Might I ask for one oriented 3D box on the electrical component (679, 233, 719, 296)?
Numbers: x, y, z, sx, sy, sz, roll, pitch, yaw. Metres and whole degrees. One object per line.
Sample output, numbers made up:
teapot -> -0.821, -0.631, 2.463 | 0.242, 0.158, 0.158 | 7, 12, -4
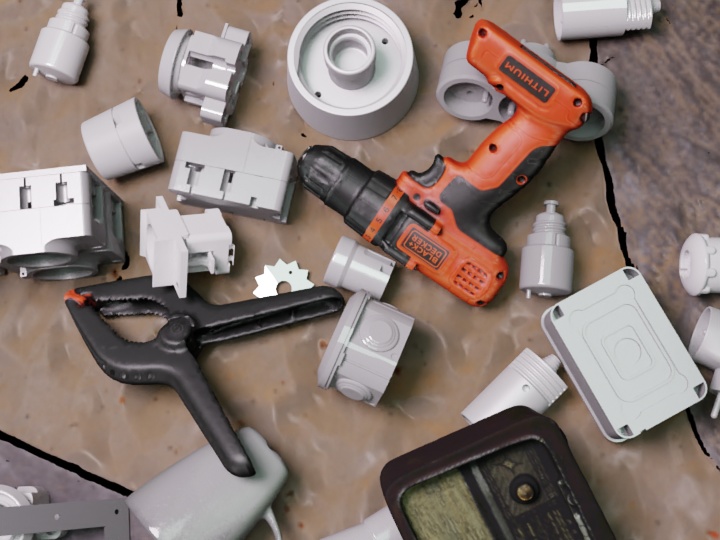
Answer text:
electrical component -> 0.279, -0.003, 0.821 | 0.062, 0.048, 0.048 | 2, 80, -4

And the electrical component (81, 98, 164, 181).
electrical component -> -0.189, -0.102, 0.852 | 0.047, 0.055, 0.055 | -22, 79, 2

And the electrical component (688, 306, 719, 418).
electrical component -> 0.286, 0.077, 0.805 | 0.077, 0.043, 0.079 | 20, 81, 6

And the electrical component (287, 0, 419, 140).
electrical component -> -0.007, -0.163, 0.852 | 0.108, 0.060, 0.108 | 0, 80, 2

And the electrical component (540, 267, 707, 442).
electrical component -> 0.195, 0.064, 0.804 | 0.078, 0.057, 0.113 | -28, 80, -3

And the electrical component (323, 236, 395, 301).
electrical component -> 0.000, 0.000, 0.833 | 0.046, 0.040, 0.040 | 23, 81, 1

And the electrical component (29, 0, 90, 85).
electrical component -> -0.240, -0.188, 0.876 | 0.040, 0.040, 0.078 | 15, 80, 5

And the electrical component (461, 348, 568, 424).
electrical component -> 0.120, 0.095, 0.808 | 0.081, 0.043, 0.043 | -44, 81, -6

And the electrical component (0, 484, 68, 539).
electrical component -> -0.264, 0.188, 0.799 | 0.078, 0.057, 0.058 | -2, 80, 2

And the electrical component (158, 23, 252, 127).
electrical component -> -0.125, -0.159, 0.858 | 0.057, 0.058, 0.078 | 16, 80, 2

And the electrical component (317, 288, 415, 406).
electrical component -> 0.003, 0.058, 0.802 | 0.051, 0.080, 0.080 | 24, 81, 1

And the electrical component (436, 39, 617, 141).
electrical component -> 0.134, -0.154, 0.851 | 0.138, 0.052, 0.073 | 12, 59, 4

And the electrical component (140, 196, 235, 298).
electrical component -> -0.133, -0.020, 0.826 | 0.064, 0.042, 0.081 | -6, 37, -23

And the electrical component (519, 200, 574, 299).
electrical component -> 0.145, -0.014, 0.829 | 0.040, 0.040, 0.078 | 5, 79, 3

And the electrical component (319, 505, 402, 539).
electrical component -> 0.008, 0.202, 0.795 | 0.065, 0.044, 0.044 | -30, 80, -8

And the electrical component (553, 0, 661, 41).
electrical component -> 0.199, -0.209, 0.861 | 0.081, 0.043, 0.043 | -4, 79, 1

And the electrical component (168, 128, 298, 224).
electrical component -> -0.097, -0.076, 0.845 | 0.089, 0.050, 0.055 | 12, 80, 4

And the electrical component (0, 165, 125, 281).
electrical component -> -0.283, -0.026, 0.815 | 0.186, 0.105, 0.060 | -6, 79, 1
